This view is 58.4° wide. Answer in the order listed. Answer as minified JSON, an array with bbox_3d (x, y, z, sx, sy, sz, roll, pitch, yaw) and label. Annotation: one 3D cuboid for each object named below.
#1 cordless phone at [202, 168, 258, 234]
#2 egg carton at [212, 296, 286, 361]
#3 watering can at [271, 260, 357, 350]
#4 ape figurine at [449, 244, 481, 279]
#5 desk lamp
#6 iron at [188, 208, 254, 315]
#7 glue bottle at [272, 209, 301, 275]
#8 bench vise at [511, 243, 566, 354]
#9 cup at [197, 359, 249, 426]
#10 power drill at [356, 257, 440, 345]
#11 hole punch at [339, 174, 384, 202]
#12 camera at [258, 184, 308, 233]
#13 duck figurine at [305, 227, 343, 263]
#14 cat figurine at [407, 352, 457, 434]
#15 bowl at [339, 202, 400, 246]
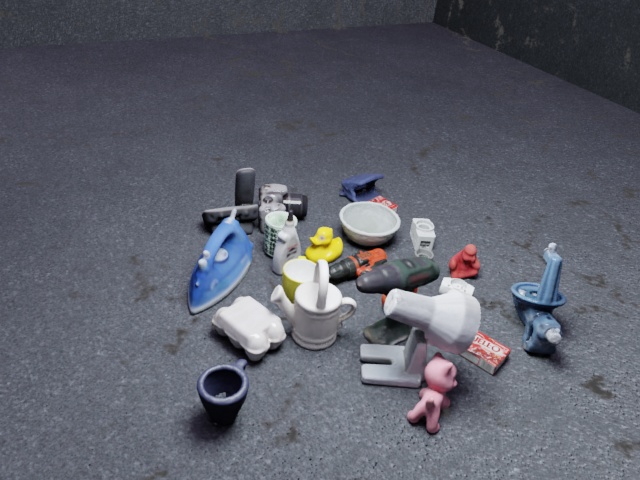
[{"bbox_3d":[-0.234,-0.107,1.502,0.148,0.185,0.094,-11,39,-23],"label":"cordless phone"},{"bbox_3d":[-0.149,0.184,1.207,0.150,0.069,0.107,30,41,29],"label":"egg carton"},{"bbox_3d":[-0.012,0.130,1.199,0.173,0.194,0.100,-10,39,-23],"label":"watering can"},{"bbox_3d":[0.375,0.052,1.468,0.077,0.092,0.076,21,38,19],"label":"ape figurine"},{"bbox_3d":[0.194,0.190,1.135,0.203,0.213,0.118,4,35,-4],"label":"desk lamp"},{"bbox_3d":[-0.241,0.041,1.330,0.118,0.141,0.258,13,36,8],"label":"iron"},{"bbox_3d":[-0.077,0.001,1.389,0.037,0.173,0.078,29,41,28],"label":"glue bottle"},{"bbox_3d":[0.509,0.131,1.269,0.122,0.220,0.207,-5,37,-16],"label":"bench vise"},{"bbox_3d":[-0.170,0.281,1.045,0.091,0.095,0.118,19,37,17],"label":"cup"},{"bbox_3d":[0.155,0.128,1.219,0.230,0.208,0.075,-22,44,-34],"label":"power drill"},{"bbox_3d":[0.124,-0.170,1.737,0.109,0.091,0.100,-22,44,-35],"label":"hole punch"},{"bbox_3d":[-0.102,-0.095,1.583,0.137,0.101,0.143,1,36,-8],"label":"camera"},{"bbox_3d":[0.014,0.005,1.474,0.105,0.086,0.077,-15,41,-29],"label":"duck figurine"},{"bbox_3d":[0.223,0.281,1.094,0.067,0.118,0.128,20,37,18],"label":"cat figurine"},{"bbox_3d":[0.131,-0.032,1.558,0.167,0.075,0.167,5,35,-3],"label":"bowl"}]
